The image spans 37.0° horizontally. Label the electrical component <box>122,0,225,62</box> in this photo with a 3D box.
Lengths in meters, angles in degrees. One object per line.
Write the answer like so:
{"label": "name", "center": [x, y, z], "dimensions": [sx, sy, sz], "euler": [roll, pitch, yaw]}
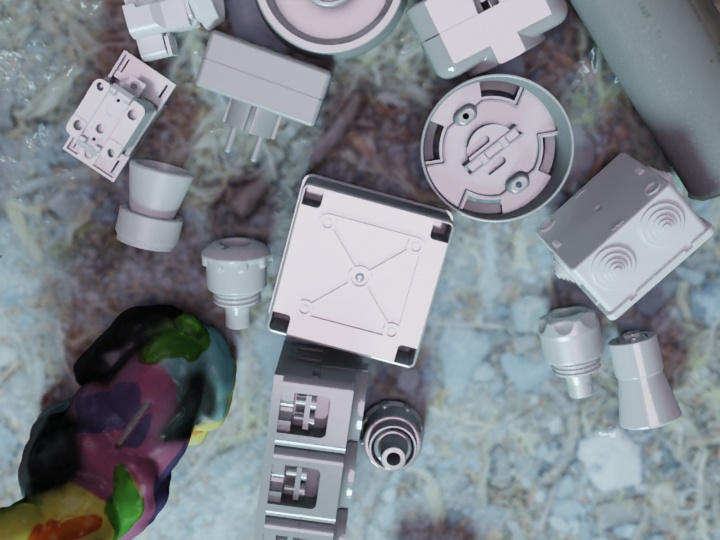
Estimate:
{"label": "electrical component", "center": [-0.124, -0.183, 0.711], "dimensions": [0.057, 0.058, 0.078], "euler": [-12, 100, 6]}

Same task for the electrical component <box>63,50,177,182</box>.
{"label": "electrical component", "center": [-0.164, -0.102, 0.724], "dimensions": [0.042, 0.064, 0.081], "euler": [33, 99, -7]}

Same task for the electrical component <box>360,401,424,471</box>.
{"label": "electrical component", "center": [0.023, 0.124, 0.767], "dimensions": [0.048, 0.062, 0.048], "euler": [0, 101, 0]}

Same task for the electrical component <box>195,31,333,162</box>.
{"label": "electrical component", "center": [-0.070, -0.112, 0.729], "dimensions": [0.083, 0.047, 0.075], "euler": [19, 101, -3]}

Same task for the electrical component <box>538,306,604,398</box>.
{"label": "electrical component", "center": [0.152, 0.059, 0.764], "dimensions": [0.043, 0.043, 0.062], "euler": [-13, 102, 3]}

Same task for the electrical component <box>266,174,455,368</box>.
{"label": "electrical component", "center": [0.000, 0.000, 0.746], "dimensions": [0.109, 0.056, 0.108], "euler": [15, 101, -3]}

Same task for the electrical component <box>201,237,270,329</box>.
{"label": "electrical component", "center": [-0.087, 0.010, 0.756], "dimensions": [0.048, 0.048, 0.062], "euler": [1, 108, 0]}

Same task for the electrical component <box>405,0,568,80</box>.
{"label": "electrical component", "center": [0.085, -0.167, 0.714], "dimensions": [0.095, 0.053, 0.059], "euler": [-27, 100, 5]}

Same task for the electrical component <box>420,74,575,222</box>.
{"label": "electrical component", "center": [0.090, -0.083, 0.725], "dimensions": [0.099, 0.064, 0.099], "euler": [0, 101, 0]}

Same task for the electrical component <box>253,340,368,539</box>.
{"label": "electrical component", "center": [-0.035, 0.136, 0.756], "dimensions": [0.062, 0.089, 0.150], "euler": [8, 101, -1]}

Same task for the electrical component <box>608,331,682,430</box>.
{"label": "electrical component", "center": [0.201, 0.076, 0.769], "dimensions": [0.044, 0.044, 0.065], "euler": [-14, 96, 3]}

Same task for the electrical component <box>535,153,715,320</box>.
{"label": "electrical component", "center": [0.173, -0.026, 0.720], "dimensions": [0.100, 0.099, 0.048], "euler": [-43, 111, 8]}

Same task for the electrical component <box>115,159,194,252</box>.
{"label": "electrical component", "center": [-0.143, -0.045, 0.744], "dimensions": [0.045, 0.045, 0.055], "euler": [14, 101, -2]}

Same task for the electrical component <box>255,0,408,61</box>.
{"label": "electrical component", "center": [-0.020, -0.192, 0.707], "dimensions": [0.108, 0.060, 0.108], "euler": [0, 101, 0]}

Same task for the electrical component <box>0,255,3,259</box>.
{"label": "electrical component", "center": [-0.312, 0.009, 0.746], "dimensions": [0.079, 0.063, 0.121], "euler": [40, 99, -7]}
